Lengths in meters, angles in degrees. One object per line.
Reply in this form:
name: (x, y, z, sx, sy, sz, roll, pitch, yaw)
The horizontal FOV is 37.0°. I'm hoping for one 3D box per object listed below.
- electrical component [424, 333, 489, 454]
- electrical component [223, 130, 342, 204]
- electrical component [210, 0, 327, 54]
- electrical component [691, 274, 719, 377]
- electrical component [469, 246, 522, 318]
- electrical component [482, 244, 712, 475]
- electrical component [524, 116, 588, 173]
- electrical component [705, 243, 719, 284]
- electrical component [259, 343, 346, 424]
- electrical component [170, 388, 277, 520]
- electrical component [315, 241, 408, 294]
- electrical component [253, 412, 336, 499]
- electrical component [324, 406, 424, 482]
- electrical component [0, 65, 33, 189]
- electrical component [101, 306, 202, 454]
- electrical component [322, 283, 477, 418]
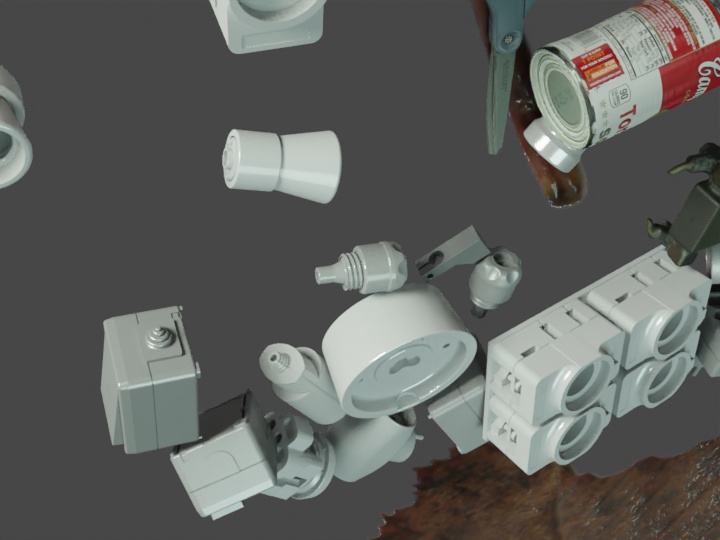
electrical component: (0.088, 0.101, 0.878, 0.061, 0.061, 0.096, -30, 141, 8)
electrical component: (-0.049, -0.064, 0.641, 0.065, 0.044, 0.044, 3, 134, -22)
electrical component: (-0.046, -0.156, 0.525, 0.050, 0.055, 0.089, -12, 140, -14)
electrical component: (0.295, 0.058, 0.914, 0.047, 0.083, 0.075, -4, 137, -23)
electrical component: (0.097, 0.013, 0.804, 0.035, 0.035, 0.061, -5, 140, -22)
electrical component: (0.188, 0.071, 0.840, 0.186, 0.060, 0.105, -26, 135, -26)
electrical component: (0.136, -0.093, 0.701, 0.040, 0.040, 0.046, 23, 117, -42)
electrical component: (0.321, -0.011, 0.874, 0.077, 0.043, 0.079, -3, 176, 12)
electrical component: (-0.043, 0.081, 0.805, 0.043, 0.043, 0.081, -33, 140, 12)
electrical component: (-0.098, 0.136, 0.803, 0.062, 0.096, 0.061, -24, 102, 1)
electrical component: (0.000, 0.000, 0.741, 0.061, 0.035, 0.035, -8, 138, -15)
electrical component: (-0.057, 0.153, 0.868, 0.057, 0.058, 0.078, 27, 120, -41)
electrical component: (0.019, 0.140, 0.901, 0.079, 0.044, 0.077, 19, 125, -40)
electrical component: (-0.192, -0.074, 0.545, 0.045, 0.055, 0.045, -14, 140, -12)
electrical component: (-0.144, 0.072, 0.729, 0.061, 0.061, 0.096, -10, 139, -16)
electrical component: (0.024, 0.054, 0.789, 0.108, 0.060, 0.108, -20, 149, -13)
